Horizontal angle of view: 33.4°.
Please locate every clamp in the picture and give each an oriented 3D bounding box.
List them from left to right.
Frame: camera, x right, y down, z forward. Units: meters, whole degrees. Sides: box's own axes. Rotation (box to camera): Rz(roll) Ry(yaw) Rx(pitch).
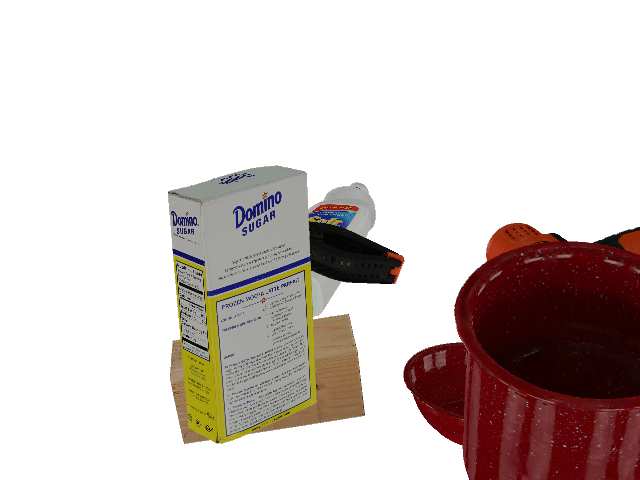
[{"bbox_3d":[-0.020,0.005,1.047,0.210,0.036,0.164,18,21,-4],"label":"clamp"}]

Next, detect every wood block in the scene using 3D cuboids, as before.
[{"bbox_3d":[-0.060,0.157,1.213,0.206,0.091,0.090,-8,25,-2],"label":"wood block"}]

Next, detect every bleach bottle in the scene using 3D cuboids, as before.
[{"bbox_3d":[0.000,-0.002,1.326,0.103,0.068,0.250,8,33,19],"label":"bleach bottle"}]

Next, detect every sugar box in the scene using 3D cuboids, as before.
[{"bbox_3d":[-0.052,0.043,0.736,0.093,0.176,0.048,-18,22,-40],"label":"sugar box"}]

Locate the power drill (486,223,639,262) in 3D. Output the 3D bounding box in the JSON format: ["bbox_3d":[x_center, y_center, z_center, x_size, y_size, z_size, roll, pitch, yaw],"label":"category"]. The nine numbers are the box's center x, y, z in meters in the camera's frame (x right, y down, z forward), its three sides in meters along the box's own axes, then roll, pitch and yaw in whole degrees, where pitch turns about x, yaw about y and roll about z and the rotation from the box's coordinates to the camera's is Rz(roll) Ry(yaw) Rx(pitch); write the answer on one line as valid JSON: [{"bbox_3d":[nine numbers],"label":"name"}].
[{"bbox_3d":[0.232,0.027,0.743,0.187,0.057,0.184,-9,28,-15],"label":"power drill"}]

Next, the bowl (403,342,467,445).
[{"bbox_3d":[0.164,0.168,1.111,0.162,0.055,0.162,3,24,-2],"label":"bowl"}]

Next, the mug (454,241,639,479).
[{"bbox_3d":[0.109,0.061,0.408,0.117,0.081,0.093,7,38,13],"label":"mug"}]
